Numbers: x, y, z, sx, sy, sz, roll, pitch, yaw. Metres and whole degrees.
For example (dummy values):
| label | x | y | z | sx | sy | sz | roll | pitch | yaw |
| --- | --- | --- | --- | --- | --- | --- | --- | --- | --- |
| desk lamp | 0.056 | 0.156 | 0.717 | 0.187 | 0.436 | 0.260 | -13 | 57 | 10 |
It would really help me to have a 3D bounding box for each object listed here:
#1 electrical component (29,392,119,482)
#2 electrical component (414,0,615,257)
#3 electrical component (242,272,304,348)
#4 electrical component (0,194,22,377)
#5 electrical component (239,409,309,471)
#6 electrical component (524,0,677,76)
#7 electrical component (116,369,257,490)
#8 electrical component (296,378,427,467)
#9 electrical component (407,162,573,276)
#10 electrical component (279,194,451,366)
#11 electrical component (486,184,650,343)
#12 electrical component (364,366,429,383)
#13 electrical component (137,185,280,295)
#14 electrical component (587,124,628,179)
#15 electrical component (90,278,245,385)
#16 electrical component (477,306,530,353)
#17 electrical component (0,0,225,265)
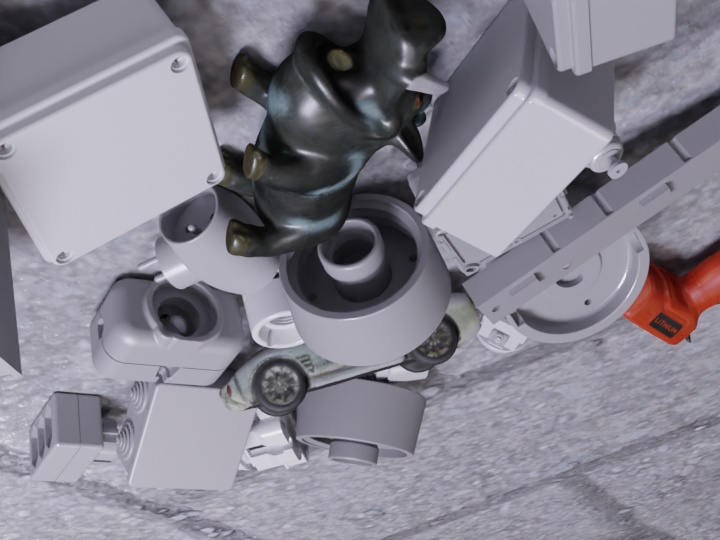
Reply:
| label | x | y | z | sx | sy | sz | roll | pitch | yaw |
| --- | --- | --- | --- | --- | --- | --- | --- | --- | --- |
| electrical component | -0.221 | 0.138 | 0.873 | 0.077 | 0.047 | 0.065 | 10 | 141 | -32 |
| electrical component | 0.084 | -0.082 | 0.578 | 0.056 | 0.108 | 0.108 | 26 | 136 | -14 |
| electrical component | -0.055 | 0.023 | 0.755 | 0.055 | 0.047 | 0.055 | -10 | 148 | -6 |
| electrical component | -0.218 | -0.006 | 0.537 | 0.060 | 0.105 | 0.186 | -7 | 169 | -11 |
| electrical component | -0.084 | 0.137 | 0.910 | 0.057 | 0.058 | 0.078 | -17 | 126 | 12 |
| electrical component | 0.093 | -0.161 | 0.466 | 0.056 | 0.108 | 0.108 | -19 | 148 | 3 |
| electrical component | -0.137 | 0.121 | 0.844 | 0.100 | 0.048 | 0.099 | 10 | 106 | -32 |
| electrical component | -0.002 | 0.130 | 0.892 | 0.108 | 0.060 | 0.108 | 8 | 164 | 2 |
| electrical component | 0.087 | -0.053 | 0.682 | 0.096 | 0.061 | 0.061 | -30 | 147 | 9 |
| electrical component | 0.000 | 0.000 | 0.689 | 0.108 | 0.108 | 0.060 | -16 | 142 | 5 |
| electrical component | 0.140 | -0.009 | 0.756 | 0.108 | 0.060 | 0.108 | -8 | 125 | -11 |
| electrical component | 0.020 | 0.071 | 0.866 | 0.078 | 0.040 | 0.040 | -6 | 147 | -10 |
| electrical component | -0.104 | -0.012 | 0.686 | 0.079 | 0.043 | 0.077 | -23 | 147 | 16 |
| electrical component | 0.131 | -0.083 | 0.636 | 0.040 | 0.078 | 0.040 | -20 | 143 | -16 |
| electrical component | -0.132 | 0.041 | 0.749 | 0.095 | 0.053 | 0.059 | 8 | 142 | -30 |
| electrical component | 0.115 | 0.035 | 0.832 | 0.048 | 0.066 | 0.055 | 27 | 153 | 5 |
| electrical component | -0.133 | -0.071 | 0.544 | 0.109 | 0.056 | 0.108 | -30 | 151 | -13 |
